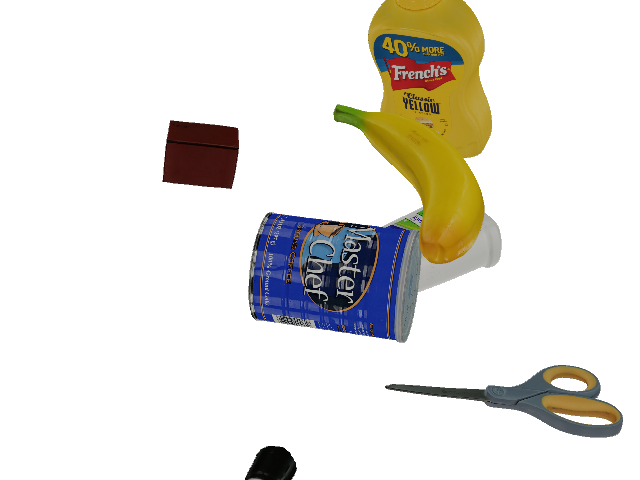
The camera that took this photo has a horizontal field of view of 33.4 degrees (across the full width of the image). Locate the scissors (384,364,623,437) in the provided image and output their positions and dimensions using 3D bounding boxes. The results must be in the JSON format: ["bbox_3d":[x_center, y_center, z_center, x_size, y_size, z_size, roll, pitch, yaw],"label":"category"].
[{"bbox_3d":[0.163,0.127,0.935,0.202,0.016,0.096,13,29,10],"label":"scissors"}]

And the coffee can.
[{"bbox_3d":[0.016,0.033,0.977,0.140,0.103,0.102,7,1,12],"label":"coffee can"}]

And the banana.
[{"bbox_3d":[0.066,-0.037,0.680,0.069,0.037,0.198,-6,30,-15],"label":"banana"}]

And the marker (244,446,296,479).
[{"bbox_3d":[-0.036,0.119,0.420,0.020,0.020,0.121,0,23,19],"label":"marker"}]

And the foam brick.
[{"bbox_3d":[-0.129,-0.094,1.158,0.078,0.051,0.053,6,30,-6],"label":"foam brick"}]

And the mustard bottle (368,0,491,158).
[{"bbox_3d":[0.090,-0.154,0.892,0.096,0.058,0.191,14,-36,24],"label":"mustard bottle"}]

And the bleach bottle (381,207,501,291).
[{"bbox_3d":[0.076,0.030,1.202,0.250,0.068,0.103,-24,40,-24],"label":"bleach bottle"}]
